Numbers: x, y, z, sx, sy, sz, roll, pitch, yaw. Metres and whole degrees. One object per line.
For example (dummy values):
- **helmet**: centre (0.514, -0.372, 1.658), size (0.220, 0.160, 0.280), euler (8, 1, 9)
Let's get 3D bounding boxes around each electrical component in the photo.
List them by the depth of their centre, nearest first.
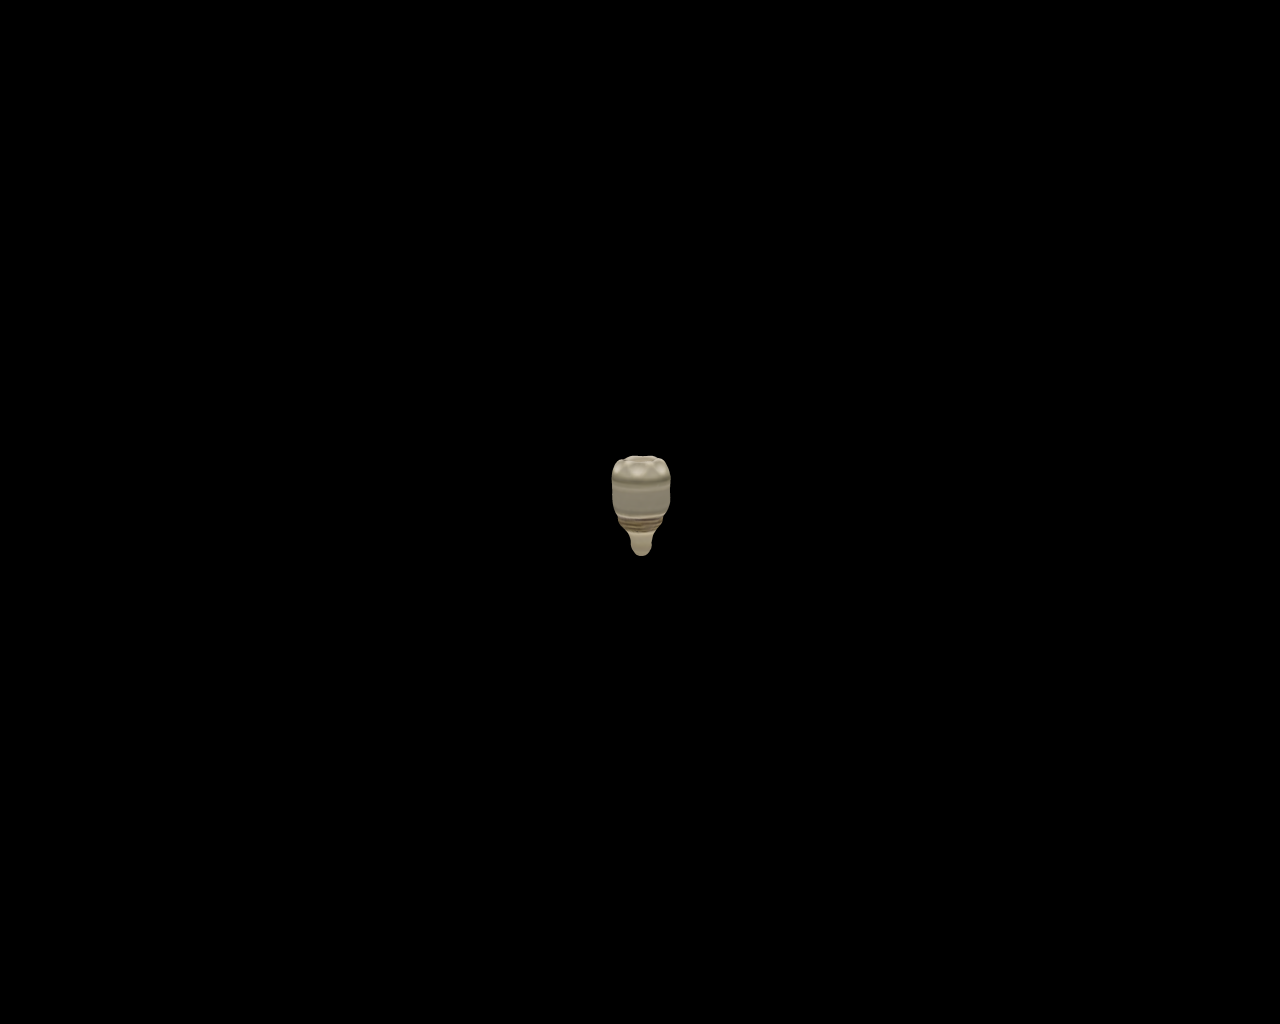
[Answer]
- **electrical component**: centre (0.001, -0.003, 0.650), size (0.035, 0.061, 0.035), euler (0, 14, 0)
